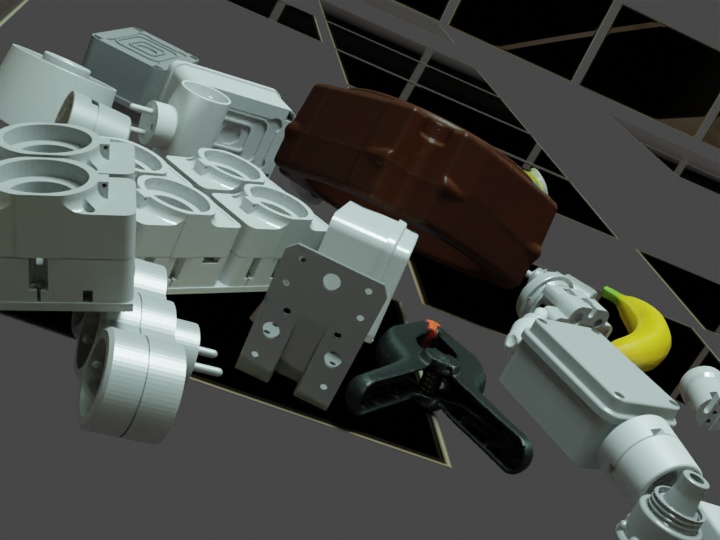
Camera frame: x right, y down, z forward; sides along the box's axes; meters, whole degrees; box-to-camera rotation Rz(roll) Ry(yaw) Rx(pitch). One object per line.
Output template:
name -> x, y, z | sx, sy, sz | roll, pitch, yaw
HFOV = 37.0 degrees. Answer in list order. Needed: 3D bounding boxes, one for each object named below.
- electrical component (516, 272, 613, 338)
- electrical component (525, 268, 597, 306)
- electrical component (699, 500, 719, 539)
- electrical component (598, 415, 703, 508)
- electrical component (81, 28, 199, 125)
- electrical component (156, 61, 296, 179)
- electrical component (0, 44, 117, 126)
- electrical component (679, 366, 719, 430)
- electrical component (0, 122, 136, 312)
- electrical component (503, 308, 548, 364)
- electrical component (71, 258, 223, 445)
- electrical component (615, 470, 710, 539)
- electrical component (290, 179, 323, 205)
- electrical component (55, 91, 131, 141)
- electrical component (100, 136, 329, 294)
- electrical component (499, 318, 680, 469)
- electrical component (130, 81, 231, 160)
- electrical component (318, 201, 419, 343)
electrical component -> 0.172, 0.039, 0.930 | 0.078, 0.058, 0.057 | 10, 28, -39
electrical component -> 0.187, 0.021, 1.019 | 0.078, 0.040, 0.040 | 33, 21, 20
electrical component -> 0.238, 0.165, 0.657 | 0.047, 0.076, 0.065 | 19, 20, -19
electrical component -> 0.196, 0.133, 0.722 | 0.055, 0.055, 0.047 | 15, 26, -29
electrical component -> -0.211, -0.185, 1.020 | 0.078, 0.057, 0.113 | 27, 19, 3
electrical component -> -0.126, -0.133, 0.964 | 0.113, 0.078, 0.057 | 11, 25, -36
electrical component -> -0.254, -0.143, 0.888 | 0.099, 0.064, 0.099 | 25, 6, -3
electrical component -> 0.303, 0.112, 0.934 | 0.040, 0.040, 0.046 | 22, 25, -10
electrical component -> -0.209, -0.031, 0.541 | 0.186, 0.060, 0.105 | 1, 26, -13
electrical component -> 0.138, 0.052, 0.865 | 0.035, 0.035, 0.061 | 28, 41, 6
electrical component -> -0.109, 0.042, 0.574 | 0.074, 0.052, 0.138 | 17, 21, -24
electrical component -> 0.189, 0.151, 0.654 | 0.048, 0.062, 0.048 | 23, 20, -9
electrical component -> -0.050, -0.087, 1.006 | 0.035, 0.035, 0.061 | 14, 21, -32
electrical component -> -0.207, -0.102, 0.822 | 0.047, 0.055, 0.055 | 20, 20, -27
electrical component -> -0.118, -0.038, 0.755 | 0.105, 0.060, 0.186 | 38, 23, 31
electrical component -> 0.168, 0.090, 0.791 | 0.078, 0.057, 0.113 | 12, 24, -35
electrical component -> -0.156, -0.117, 0.885 | 0.079, 0.077, 0.044 | 12, 24, -35
electrical component -> 0.000, 0.000, 0.761 | 0.057, 0.078, 0.113 | 24, 10, 2
